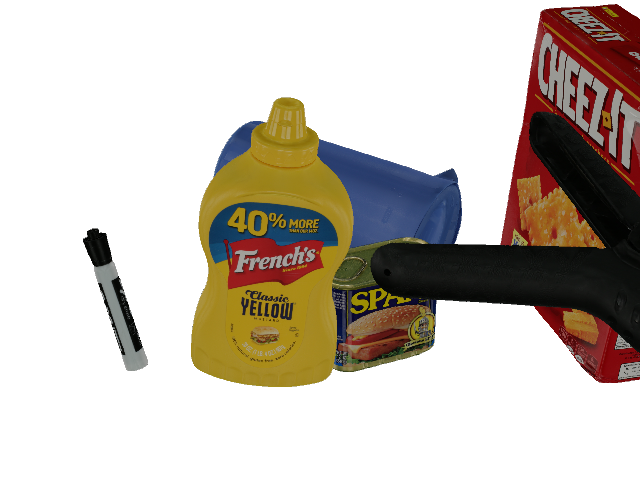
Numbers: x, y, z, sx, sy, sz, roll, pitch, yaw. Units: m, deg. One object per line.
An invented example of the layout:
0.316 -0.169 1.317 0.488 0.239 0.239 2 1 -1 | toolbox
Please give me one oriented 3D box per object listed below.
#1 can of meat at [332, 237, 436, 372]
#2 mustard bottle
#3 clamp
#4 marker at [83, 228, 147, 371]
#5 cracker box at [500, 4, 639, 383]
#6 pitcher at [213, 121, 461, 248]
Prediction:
0.046 0.052 0.870 0.102 0.084 0.057 -11 29 -20 | can of meat
-0.029 0.001 0.673 0.096 0.192 0.058 7 29 -1 | mustard bottle
0.139 0.016 0.491 0.210 0.036 0.164 32 50 32 | clamp
-0.164 0.047 0.854 0.020 0.121 0.020 -13 18 4 | marker
0.197 -0.034 0.741 0.072 0.214 0.164 -7 33 -16 | cracker box
0.009 -0.027 1.085 0.243 0.145 0.149 23 27 23 | pitcher
